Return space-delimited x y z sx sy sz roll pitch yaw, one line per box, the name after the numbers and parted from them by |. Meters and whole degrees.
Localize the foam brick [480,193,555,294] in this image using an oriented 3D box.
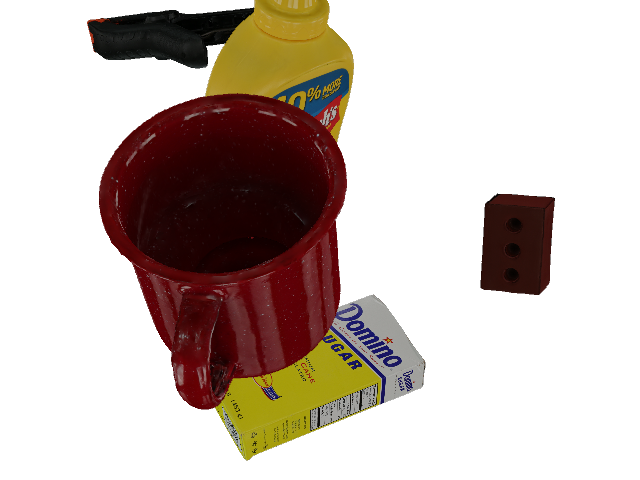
0.169 0.003 0.915 0.053 0.078 0.051 5 15 21 | foam brick

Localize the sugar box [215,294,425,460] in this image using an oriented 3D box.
-0.007 0.116 0.933 0.176 0.048 0.093 -22 49 -17 | sugar box

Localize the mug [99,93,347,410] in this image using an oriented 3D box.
-0.036 0.012 0.421 0.093 0.117 0.081 3 -37 7 | mug

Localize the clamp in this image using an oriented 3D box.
-0.112 -0.166 0.853 0.172 0.039 0.120 15 25 40 | clamp

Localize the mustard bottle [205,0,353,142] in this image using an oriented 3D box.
-0.025 -0.073 0.622 0.096 0.192 0.058 -26 52 -33 | mustard bottle
